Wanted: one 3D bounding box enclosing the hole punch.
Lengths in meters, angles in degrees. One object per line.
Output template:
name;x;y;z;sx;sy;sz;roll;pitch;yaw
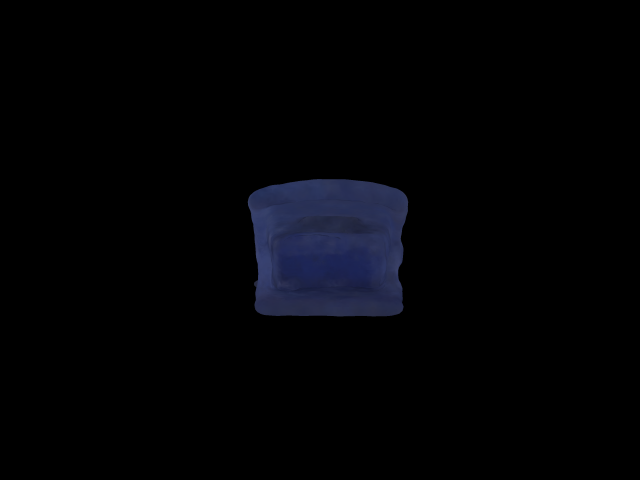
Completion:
hole punch;0.004;0.001;0.400;0.108;0.091;0.101;0;9;0
